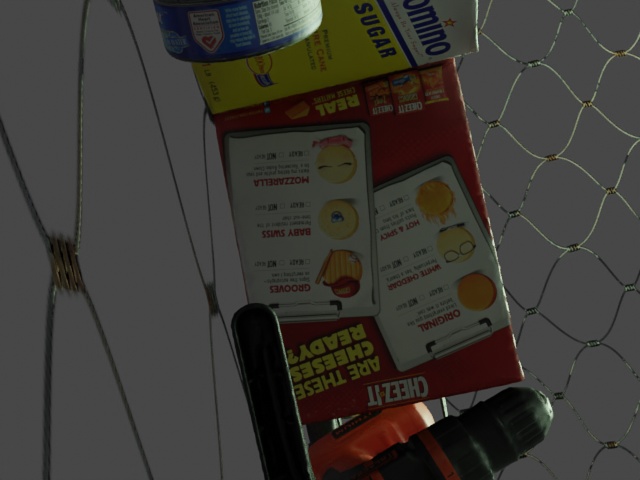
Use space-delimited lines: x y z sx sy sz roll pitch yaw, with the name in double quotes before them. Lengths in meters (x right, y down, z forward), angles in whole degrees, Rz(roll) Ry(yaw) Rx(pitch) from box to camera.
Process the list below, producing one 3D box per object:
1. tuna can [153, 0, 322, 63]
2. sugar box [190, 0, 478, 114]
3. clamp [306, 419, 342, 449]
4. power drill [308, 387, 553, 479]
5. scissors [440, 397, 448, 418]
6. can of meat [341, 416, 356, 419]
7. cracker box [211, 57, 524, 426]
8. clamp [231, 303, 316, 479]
"tuna can" -0.042 -0.122 0.551 0.086 0.086 0.034 -96 176 -62
"sugar box" 0.006 -0.136 0.649 0.093 0.176 0.048 71 9 -60
"clamp" 0.010 0.188 0.890 0.120 0.039 0.171 -116 -170 -78
"power drill" 0.059 0.150 0.734 0.057 0.184 0.188 60 -4 0
"scissors" 0.094 0.061 0.966 0.096 0.016 0.202 41 40 -89
"can of meat" 0.011 0.112 1.036 0.102 0.057 0.084 -97 177 -54
"cracker box" 0.030 0.003 0.707 0.072 0.164 0.214 42 37 -83
"clamp" -0.010 0.159 0.556 0.164 0.036 0.210 -97 175 -54
